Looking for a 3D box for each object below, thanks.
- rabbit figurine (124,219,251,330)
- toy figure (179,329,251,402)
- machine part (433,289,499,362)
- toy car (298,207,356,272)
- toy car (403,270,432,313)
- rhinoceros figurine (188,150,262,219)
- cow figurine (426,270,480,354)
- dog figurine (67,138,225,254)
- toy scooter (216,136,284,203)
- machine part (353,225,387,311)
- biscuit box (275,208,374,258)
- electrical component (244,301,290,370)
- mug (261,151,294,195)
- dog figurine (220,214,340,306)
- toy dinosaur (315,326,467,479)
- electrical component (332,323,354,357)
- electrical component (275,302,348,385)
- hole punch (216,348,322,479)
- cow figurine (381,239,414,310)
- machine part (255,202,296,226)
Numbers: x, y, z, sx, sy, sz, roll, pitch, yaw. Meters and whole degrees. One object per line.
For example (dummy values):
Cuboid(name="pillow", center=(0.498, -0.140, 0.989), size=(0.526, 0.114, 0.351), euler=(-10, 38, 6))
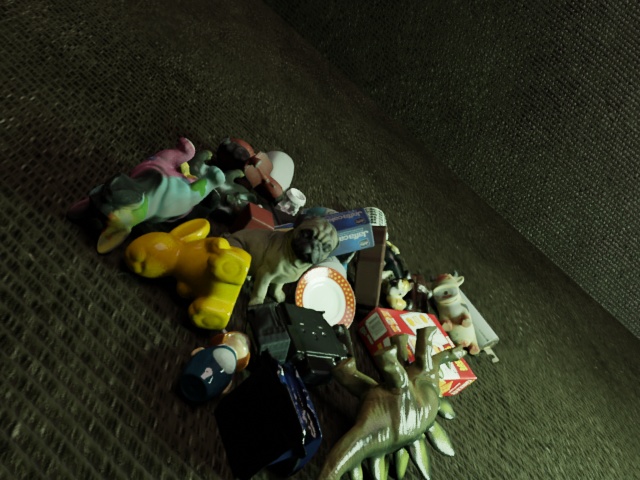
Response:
Cuboid(name="rabbit figurine", center=(-0.191, 0.028, 0.786), size=(0.173, 0.121, 0.162), euler=(15, 28, -10))
Cuboid(name="toy figure", center=(-0.130, 0.161, 0.720), size=(0.154, 0.058, 0.064), euler=(-41, 122, -67))
Cuboid(name="machine part", center=(0.361, 0.199, 1.333), size=(0.079, 0.079, 0.243), euler=(8, 39, -50))
Cuboid(name="toy car", center=(0.025, -0.003, 1.115), size=(0.109, 0.103, 0.161), euler=(1, 68, -56))
Cuboid(name="toy car", center=(0.234, 0.140, 1.282), size=(0.089, 0.053, 0.202), euler=(40, 23, -10))
Cuboid(name="rhinoceros figurine", center=(-0.186, -0.092, 1.032), size=(0.190, 0.073, 0.112), euler=(36, 24, -11))
Cuboid(name="cow figurine", center=(0.300, 0.156, 1.210), size=(0.127, 0.086, 0.194), euler=(-89, 158, -54))
Cuboid(name="dog figurine", center=(-0.268, -0.055, 0.832), size=(0.219, 0.191, 0.108), euler=(-37, 80, -30))
Cuboid(name="toy scooter", center=(-0.151, -0.159, 1.118), size=(0.184, 0.075, 0.135), euler=(40, -10, 14))
Cuboid(name="machine part", center=(0.102, 0.056, 1.102), size=(0.056, 0.179, 0.179), euler=(6, 25, 7))
Cuboid(name="biscuit box", center=(-0.002, -0.003, 1.013), size=(0.059, 0.203, 0.062), euler=(-106, -177, -51))
Cuboid(name="electrical component", center=(-0.073, 0.155, 0.772), size=(0.048, 0.074, 0.119), euler=(-9, 44, -23))
Cuboid(name="mug", center=(-0.111, -0.148, 1.224), size=(0.109, 0.081, 0.107), euler=(35, 33, -29))
Cuboid(name="dog figurine", center=(-0.075, 0.003, 0.896), size=(0.172, 0.190, 0.121), euler=(41, 24, 3))
Cuboid(name="toy dinosaur", center=(0.109, 0.256, 0.795), size=(0.471, 0.105, 0.198), euler=(-15, 79, -46))
Cuboid(name="electrical component", center=(0.042, 0.182, 0.934), size=(0.094, 0.021, 0.063), euler=(61, 14, -58))
Cuboid(name="electrical component", center=(-0.023, 0.168, 0.857), size=(0.115, 0.058, 0.134), euler=(15, 35, -41))
Cuboid(name="hole punch", center=(-0.050, 0.223, 0.667), size=(0.092, 0.116, 0.142), euler=(27, 27, -45))
Cuboid(name="cow figurine", center=(0.161, 0.077, 1.225), size=(0.068, 0.098, 0.167), euler=(18, 32, -53))
Cuboid(name="machine part", center=(-0.079, -0.042, 1.147), size=(0.139, 0.039, 0.084), euler=(14, 31, -42))
